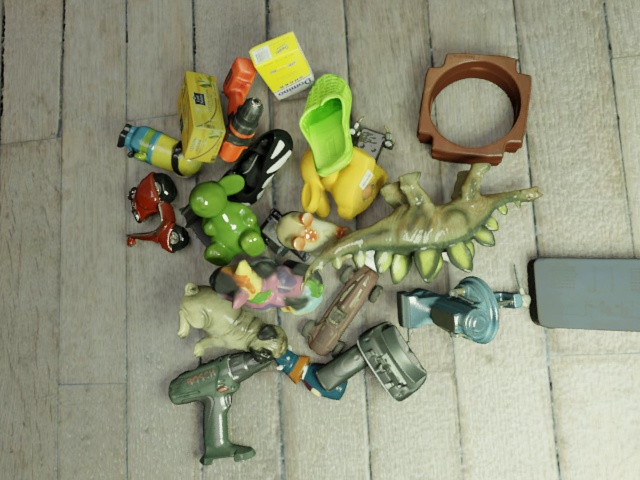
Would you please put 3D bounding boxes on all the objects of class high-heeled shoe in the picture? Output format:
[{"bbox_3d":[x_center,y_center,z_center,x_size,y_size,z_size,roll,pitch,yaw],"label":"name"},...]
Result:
[{"bbox_3d":[-0.158,-0.135,1.097,0.249,0.145,0.086,-35,78,4],"label":"high-heeled shoe"}]

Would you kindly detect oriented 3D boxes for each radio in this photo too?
[{"bbox_3d":[0.505,0.098,0.980,0.230,0.073,0.131,0,85,13],"label":"radio"}]

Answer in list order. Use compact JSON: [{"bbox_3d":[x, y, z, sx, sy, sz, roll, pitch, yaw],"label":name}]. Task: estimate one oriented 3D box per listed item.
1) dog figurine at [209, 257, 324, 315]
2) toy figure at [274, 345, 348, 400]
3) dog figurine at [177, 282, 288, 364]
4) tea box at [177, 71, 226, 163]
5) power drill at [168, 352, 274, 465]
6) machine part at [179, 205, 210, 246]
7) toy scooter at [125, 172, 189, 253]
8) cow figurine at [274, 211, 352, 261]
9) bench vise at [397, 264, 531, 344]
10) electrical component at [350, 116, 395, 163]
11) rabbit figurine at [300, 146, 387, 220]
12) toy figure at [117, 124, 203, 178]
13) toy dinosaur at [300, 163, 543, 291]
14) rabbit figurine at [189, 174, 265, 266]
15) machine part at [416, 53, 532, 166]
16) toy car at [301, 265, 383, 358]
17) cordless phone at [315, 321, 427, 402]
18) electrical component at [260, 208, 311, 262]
[{"bbox_3d":[-0.100,0.088,1.025,0.192,0.219,0.108,10,89,13],"label":"dog figurine"},{"bbox_3d":[-0.022,0.266,1.069,0.155,0.064,0.057,23,116,14],"label":"toy figure"},{"bbox_3d":[-0.164,0.154,1.041,0.191,0.172,0.121,-2,46,23],"label":"dog figurine"},{"bbox_3d":[-0.250,-0.256,1.119,0.068,0.098,0.170,3,52,-28],"label":"tea box"},{"bbox_3d":[-0.186,0.337,1.084,0.232,0.086,0.207,-13,86,8],"label":"power drill"},{"bbox_3d":[-0.240,-0.026,1.140,0.084,0.039,0.139,-33,90,27],"label":"machine part"},{"bbox_3d":[-0.370,-0.051,1.167,0.135,0.075,0.183,-18,85,10],"label":"toy scooter"},{"bbox_3d":[-0.002,-0.003,1.039,0.127,0.195,0.085,16,90,51],"label":"cow figurine"},{"bbox_3d":[0.270,0.123,0.990,0.241,0.224,0.128,-7,87,-20],"label":"bench vise"},{"bbox_3d":[0.101,-0.204,1.105,0.102,0.045,0.078,28,88,13],"label":"electrical component"},{"bbox_3d":[0.027,-0.120,1.092,0.173,0.122,0.162,33,100,26],"label":"rabbit figurine"},{"bbox_3d":[-0.341,-0.191,1.152,0.180,0.089,0.082,24,91,-9],"label":"toy figure"},{"bbox_3d":[0.181,-0.022,0.973,0.472,0.105,0.198,-12,82,-3],"label":"toy dinosaur"},{"bbox_3d":[-0.185,-0.058,1.043,0.121,0.170,0.159,-11,51,18],"label":"rabbit figurine"},{"bbox_3d":[0.299,-0.252,1.053,0.202,0.087,0.201,8,85,13],"label":"machine part"},{"bbox_3d":[0.045,0.142,1.075,0.089,0.053,0.202,36,92,16],"label":"toy car"},{"bbox_3d":[0.096,0.254,1.018,0.184,0.088,0.146,-32,78,-4],"label":"cordless phone"},{"bbox_3d":[-0.072,-0.002,1.116,0.119,0.047,0.075,43,94,14],"label":"electrical component"}]
